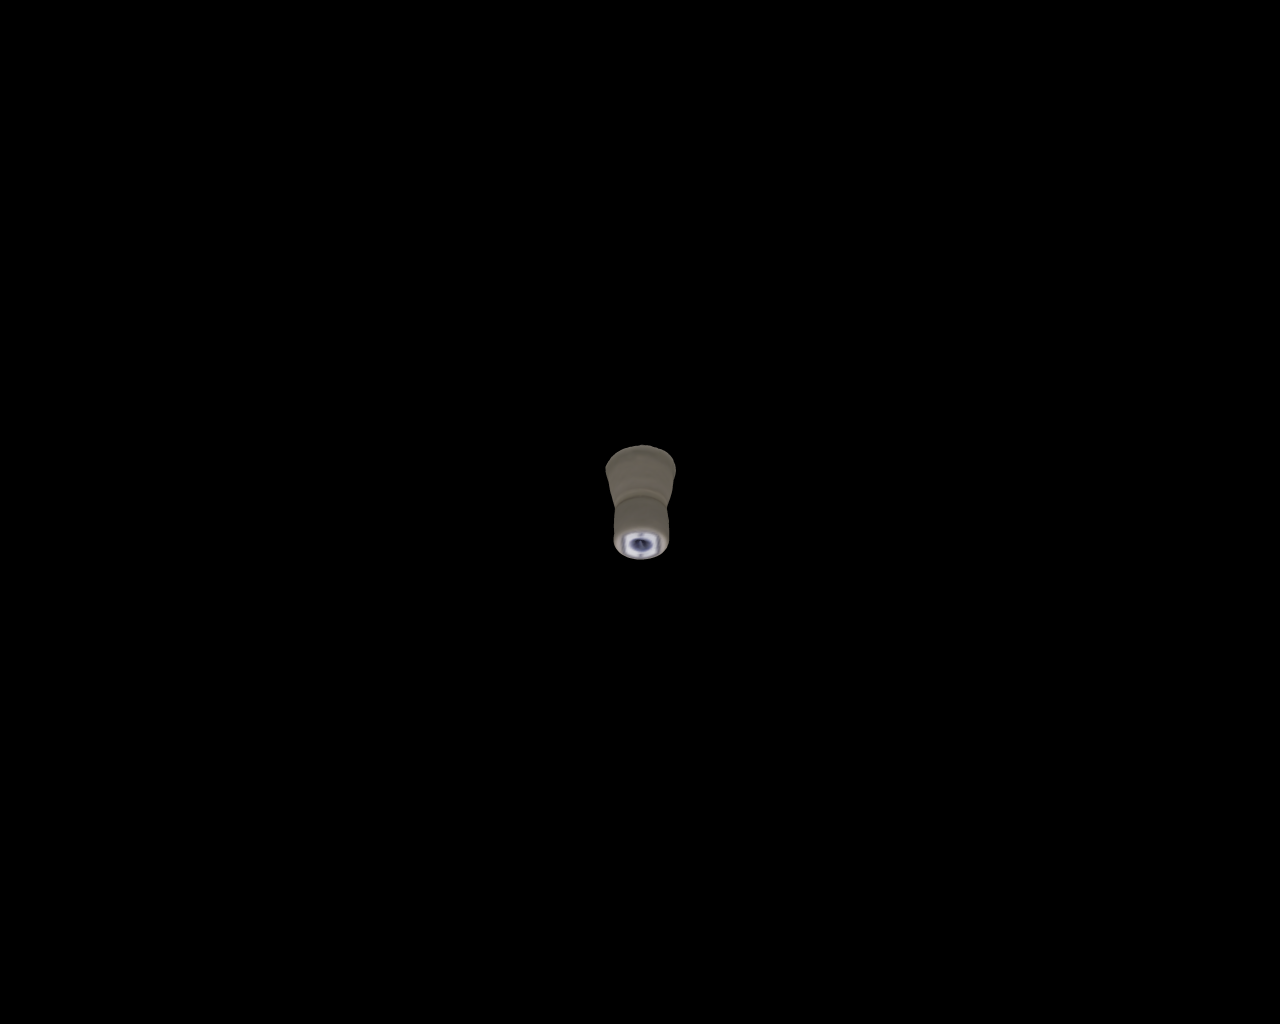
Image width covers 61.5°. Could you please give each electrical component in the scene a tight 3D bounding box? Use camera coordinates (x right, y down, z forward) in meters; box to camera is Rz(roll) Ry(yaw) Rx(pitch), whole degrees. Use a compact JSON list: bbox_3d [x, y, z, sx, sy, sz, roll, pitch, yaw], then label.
[{"bbox_3d":[0.001,-0.003,0.650,0.044,0.065,0.044,0,-40,0],"label":"electrical component"}]
